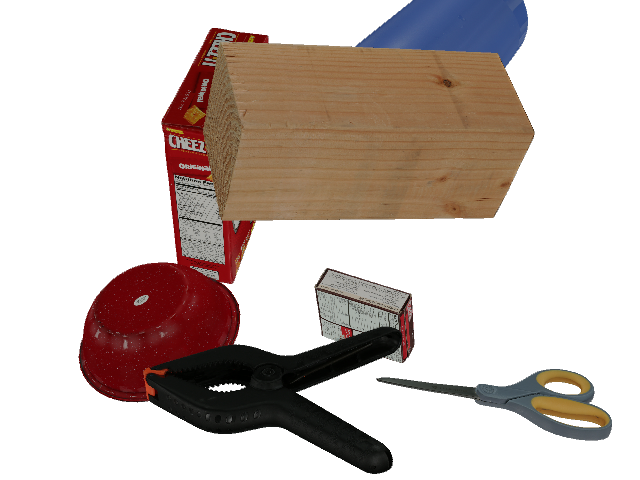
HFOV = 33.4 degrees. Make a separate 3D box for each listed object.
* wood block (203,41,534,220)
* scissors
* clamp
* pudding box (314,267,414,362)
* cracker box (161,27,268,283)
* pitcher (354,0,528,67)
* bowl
[{"bbox_3d":[0.030,-0.075,0.751,0.205,0.091,0.090,-1,-40,-17],"label":"wood block"},{"bbox_3d":[0.158,0.128,0.943,0.202,0.016,0.096,16,28,14],"label":"scissors"},{"bbox_3d":[-0.033,0.113,0.848,0.210,0.036,0.164,5,30,13],"label":"clamp"},{"bbox_3d":[0.052,0.088,1.246,0.114,0.090,0.039,15,48,22],"label":"pudding box"},{"bbox_3d":[-0.105,-0.087,1.120,0.072,0.164,0.214,10,-43,8],"label":"cracker box"},{"bbox_3d":[0.113,-0.159,1.022,0.145,0.149,0.242,8,40,34],"label":"pitcher"},{"bbox_3d":[-0.160,0.072,1.003,0.162,0.055,0.162,-10,43,9],"label":"bowl"}]
